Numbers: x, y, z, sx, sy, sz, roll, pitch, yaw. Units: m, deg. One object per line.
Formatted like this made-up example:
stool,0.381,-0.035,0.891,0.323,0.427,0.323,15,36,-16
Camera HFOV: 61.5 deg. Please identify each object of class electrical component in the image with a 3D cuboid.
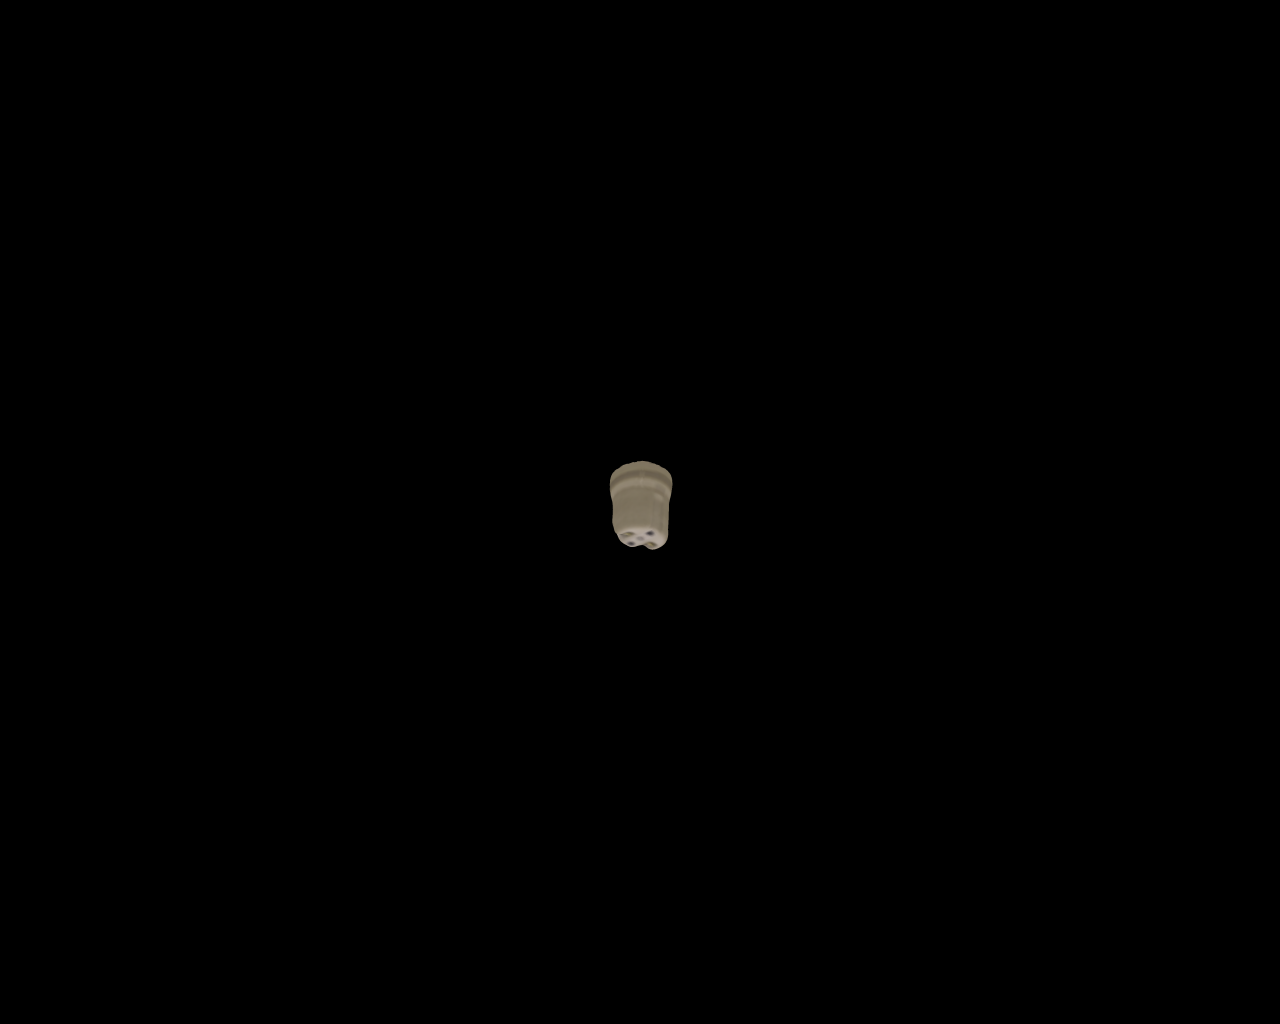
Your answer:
electrical component,0.001,-0.003,0.650,0.040,0.046,0.040,0,-33,0
